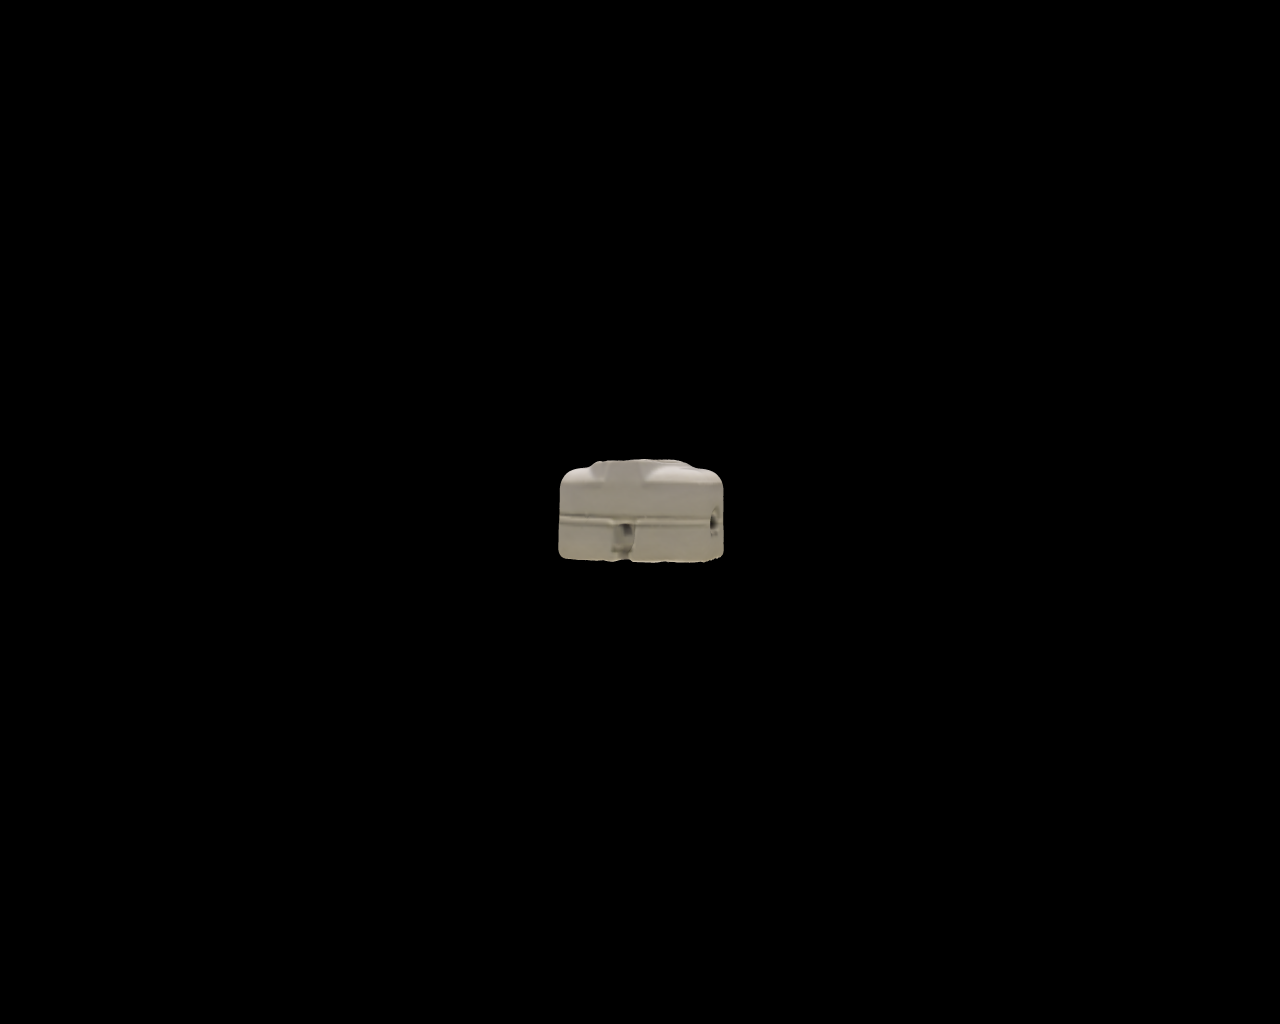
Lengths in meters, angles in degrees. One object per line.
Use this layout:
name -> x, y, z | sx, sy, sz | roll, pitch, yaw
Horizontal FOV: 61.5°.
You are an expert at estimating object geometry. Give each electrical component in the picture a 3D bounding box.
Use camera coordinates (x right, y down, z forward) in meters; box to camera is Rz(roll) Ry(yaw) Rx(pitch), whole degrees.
electrical component -> 0.001, -0.003, 0.650 | 0.095, 0.059, 0.054 | 2, 4, 23
